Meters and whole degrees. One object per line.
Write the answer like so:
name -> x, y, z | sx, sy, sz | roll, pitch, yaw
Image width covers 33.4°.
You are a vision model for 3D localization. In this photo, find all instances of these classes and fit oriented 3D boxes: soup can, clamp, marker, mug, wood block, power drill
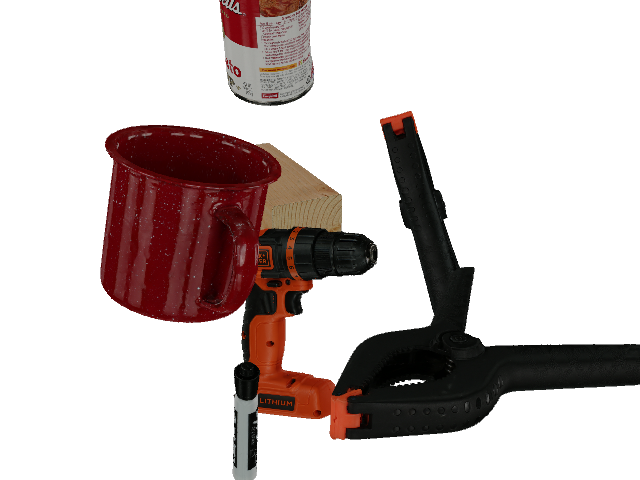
soup can -> -0.038, -0.158, 0.777 | 0.068, 0.102, 0.068 | -1, 43, 1
clamp -> 0.082, 0.072, 0.672 | 0.209, 0.036, 0.165 | -14, 27, -31
clamp -> 0.086, -0.017, 0.872 | 0.039, 0.171, 0.120 | -20, 19, 5
marker -> -0.055, 0.135, 0.793 | 0.020, 0.121, 0.020 | 3, 39, -2
mug -> -0.066, -0.004, 0.563 | 0.093, 0.081, 0.117 | -5, 27, -36
wood block -> -0.060, -0.043, 1.315 | 0.090, 0.090, 0.206 | -10, 26, -25
power drill -> -0.024, 0.078, 1.057 | 0.185, 0.188, 0.057 | 1, 10, 30
